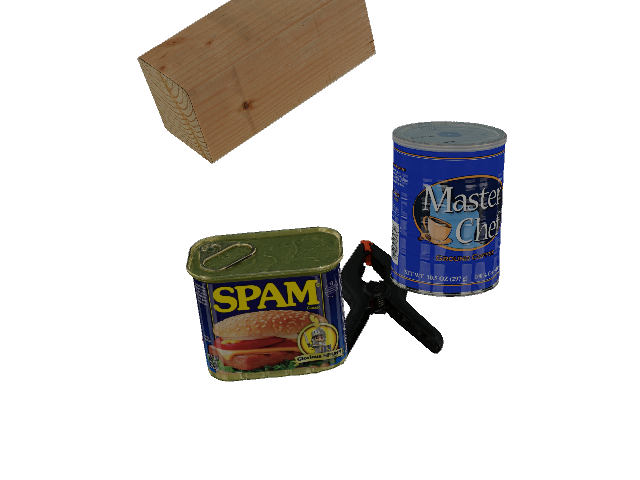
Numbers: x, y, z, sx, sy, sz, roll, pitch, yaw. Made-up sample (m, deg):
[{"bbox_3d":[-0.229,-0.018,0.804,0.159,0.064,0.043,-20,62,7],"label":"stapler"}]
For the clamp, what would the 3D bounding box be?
[{"bbox_3d":[0.074,0.068,1.191,0.120,0.171,0.039,4,-43,-2],"label":"clamp"}]

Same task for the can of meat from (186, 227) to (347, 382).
[{"bbox_3d":[-0.033,0.043,0.712,0.102,0.084,0.057,-5,28,1],"label":"can of meat"}]

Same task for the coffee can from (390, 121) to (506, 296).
[{"bbox_3d":[0.116,-0.031,0.982,0.103,0.140,0.103,0,17,0],"label":"coffee can"}]

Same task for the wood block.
[{"bbox_3d":[-0.057,-0.178,1.031,0.205,0.091,0.090,-36,48,-19],"label":"wood block"}]

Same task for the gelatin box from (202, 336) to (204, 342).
[{"bbox_3d":[-0.068,0.064,1.003,0.089,0.073,0.030,7,18,17],"label":"gelatin box"}]
